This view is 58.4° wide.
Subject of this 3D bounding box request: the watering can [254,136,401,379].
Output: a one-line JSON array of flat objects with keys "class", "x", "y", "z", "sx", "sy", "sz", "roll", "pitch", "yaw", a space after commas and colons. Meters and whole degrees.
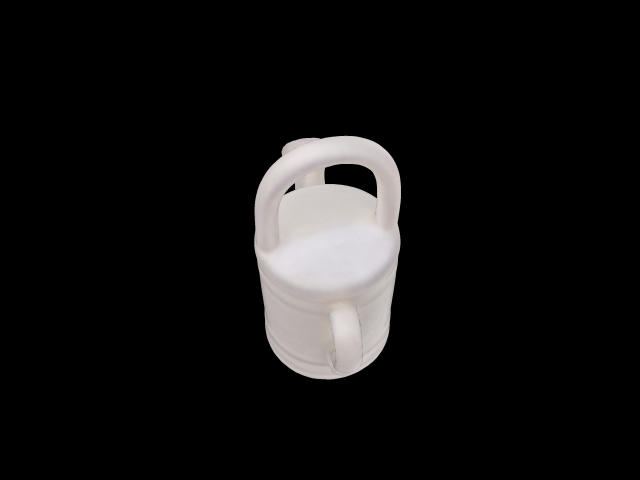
[{"class": "watering can", "x": 0.001, "y": 0.002, "z": 0.400, "sx": 0.101, "sy": 0.194, "sz": 0.172, "roll": -26, "pitch": 54, "yaw": -20}]
